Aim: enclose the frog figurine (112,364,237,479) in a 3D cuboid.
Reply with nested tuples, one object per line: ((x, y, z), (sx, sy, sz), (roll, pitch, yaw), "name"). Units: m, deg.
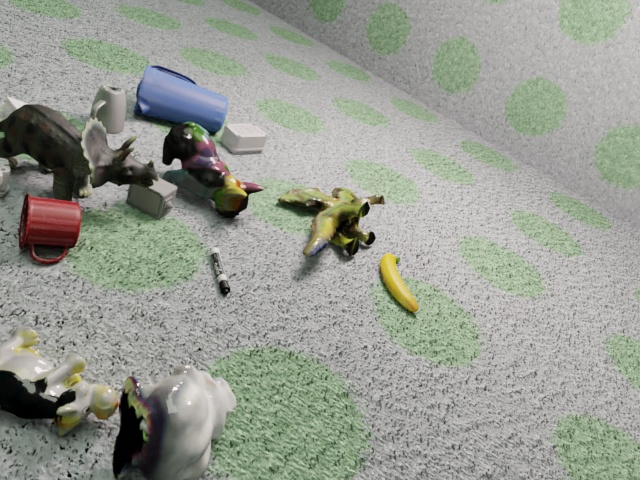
((-0.162, 0.227, 0.647), (0.159, 0.121, 0.139), (7, 66, -42), "frog figurine")

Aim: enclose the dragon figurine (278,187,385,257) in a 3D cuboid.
((0.004, -0.063, 1.254), (0.244, 0.120, 0.414), (20, 24, 30), "dragon figurine")
